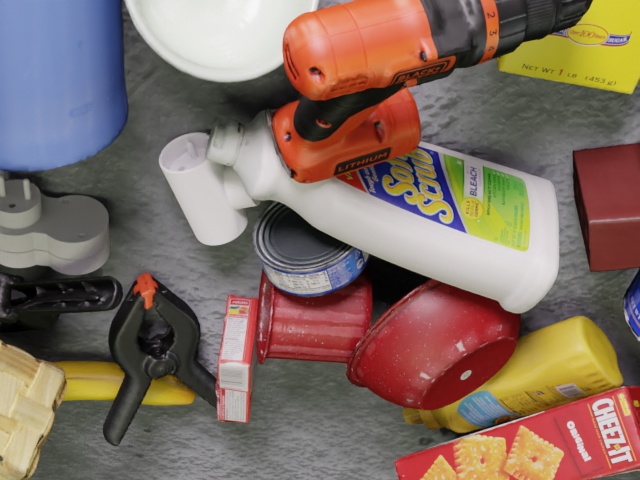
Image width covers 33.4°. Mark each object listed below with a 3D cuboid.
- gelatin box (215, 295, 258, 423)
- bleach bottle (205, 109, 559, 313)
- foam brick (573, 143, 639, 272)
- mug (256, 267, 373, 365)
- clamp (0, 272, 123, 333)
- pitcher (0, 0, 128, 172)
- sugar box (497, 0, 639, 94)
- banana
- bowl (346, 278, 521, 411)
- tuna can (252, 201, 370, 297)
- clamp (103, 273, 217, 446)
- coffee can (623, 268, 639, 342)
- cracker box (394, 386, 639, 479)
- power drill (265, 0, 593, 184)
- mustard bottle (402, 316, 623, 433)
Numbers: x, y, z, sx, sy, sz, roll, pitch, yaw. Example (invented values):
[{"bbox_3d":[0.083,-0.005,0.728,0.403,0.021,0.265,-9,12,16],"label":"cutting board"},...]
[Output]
[{"bbox_3d":[-0.071,0.103,0.917,0.030,0.073,0.089,5,137,0],"label":"gelatin box"},{"bbox_3d":[0.042,-0.029,0.750,0.250,0.102,0.068,16,145,-13],"label":"bleach bottle"},{"bbox_3d":[0.212,-0.023,0.763,0.051,0.078,0.053,-6,135,8],"label":"foam brick"},{"bbox_3d":[-0.007,0.058,0.865,0.081,0.093,0.117,5,167,-9],"label":"mug"},{"bbox_3d":[-0.256,0.042,0.827,0.164,0.036,0.210,14,163,-22],"label":"clamp"},{"bbox_3d":[-0.179,-0.163,0.593,0.145,0.149,0.243,-3,131,-13],"label":"pitcher"},{"bbox_3d":[0.173,-0.174,0.633,0.093,0.048,0.176,8,137,-5],"label":"sugar box"},{"bbox_3d":[-0.217,0.136,0.991,0.198,0.037,0.069,-5,153,10],"label":"banana"},{"bbox_3d":[0.102,0.085,0.841,0.162,0.055,0.162,-26,151,-16],"label":"bowl"},{"bbox_3d":[-0.005,0.001,0.797,0.086,0.086,0.034,-7,137,11],"label":"tuna can"},{"bbox_3d":[-0.149,0.109,0.930,0.120,0.039,0.171,-24,124,-13],"label":"clamp"},{"bbox_3d":[0.295,0.016,0.780,0.102,0.102,0.140,7,136,-4],"label":"coffee can"},{"bbox_3d":[0.198,0.190,0.938,0.214,0.072,0.164,-23,164,25],"label":"cracker box"},{"bbox_3d":[0.052,-0.101,0.640,0.184,0.057,0.188,-15,168,-17],"label":"power drill"},{"bbox_3d":[0.159,0.127,0.934,0.192,0.058,0.096,-23,146,25],"label":"mustard bottle"}]
